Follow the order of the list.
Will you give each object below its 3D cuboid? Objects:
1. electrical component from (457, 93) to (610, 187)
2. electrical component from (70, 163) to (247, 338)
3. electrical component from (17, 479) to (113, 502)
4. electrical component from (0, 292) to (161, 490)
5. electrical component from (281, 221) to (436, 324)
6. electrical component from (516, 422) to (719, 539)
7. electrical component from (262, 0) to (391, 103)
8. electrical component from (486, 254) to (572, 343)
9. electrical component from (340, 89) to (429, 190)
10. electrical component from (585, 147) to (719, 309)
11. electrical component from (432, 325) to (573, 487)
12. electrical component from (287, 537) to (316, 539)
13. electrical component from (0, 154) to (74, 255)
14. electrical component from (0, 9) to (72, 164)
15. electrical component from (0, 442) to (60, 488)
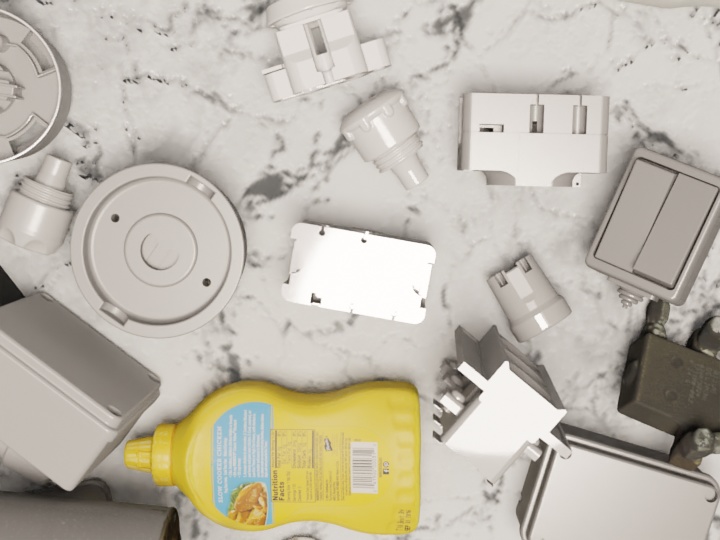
[{"bbox_3d":[0.108,-0.081,0.680,0.089,0.050,0.055,2,95,1],"label":"electrical component"},{"bbox_3d":[-0.124,-0.014,0.689,0.108,0.060,0.108,0,94,2],"label":"electrical component"},{"bbox_3d":[-0.197,0.202,0.710,0.078,0.057,0.113,-11,94,2],"label":"electrical component"},{"bbox_3d":[-0.192,0.072,0.674,0.109,0.108,0.056,37,98,-1],"label":"electrical component"},{"bbox_3d":[0.000,0.000,0.687,0.089,0.055,0.050,10,95,2],"label":"electrical component"},{"bbox_3d":[0.164,0.151,0.693,0.113,0.057,0.078,16,95,1],"label":"electrical component"},{"bbox_3d":[-0.026,-0.144,0.677,0.078,0.058,0.057,-17,97,4],"label":"electrical component"},{"bbox_3d":[0.108,0.018,0.694,0.040,0.040,0.046,-31,86,4],"label":"electrical component"},{"bbox_3d":[0.020,-0.081,0.687,0.048,0.048,0.062,-33,100,4],"label":"electrical component"},{"bbox_3d":[0.183,-0.020,0.668,0.062,0.061,0.096,26,95,21],"label":"electrical component"},{"bbox_3d":[0.082,0.081,0.658,0.079,0.121,0.063,40,98,-1],"label":"electrical component"},{"bbox_3d":[-0.040,0.205,0.702,0.048,0.062,0.048,0,94,2],"label":"electrical component"},{"bbox_3d":[-0.206,-0.044,0.698,0.043,0.043,0.062,22,93,0],"label":"electrical component"},{"bbox_3d":[-0.236,-0.115,0.683,0.099,0.064,0.099,0,94,2],"label":"electrical component"},{"bbox_3d":[-0.225,0.112,0.712,0.078,0.040,0.040,29,95,-1],"label":"electrical component"}]
